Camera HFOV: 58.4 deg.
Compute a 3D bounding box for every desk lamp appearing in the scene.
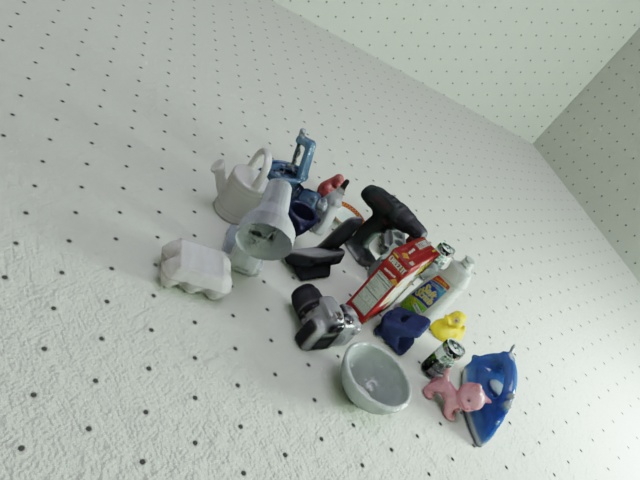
[{"bbox_3d":[-0.131,-0.021,1.241,0.118,0.213,0.203,26,33,-18],"label":"desk lamp"}]

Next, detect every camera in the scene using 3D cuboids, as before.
[{"bbox_3d":[0.007,0.158,1.254,0.144,0.100,0.136,3,45,-43],"label":"camera"}]

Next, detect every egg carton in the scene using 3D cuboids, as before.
[{"bbox_3d":[-0.249,0.059,1.156,0.151,0.069,0.107,19,36,-28],"label":"egg carton"}]

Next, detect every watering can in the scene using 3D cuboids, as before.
[{"bbox_3d":[-0.176,-0.137,1.366,0.173,0.194,0.100,1,46,-44],"label":"watering can"}]

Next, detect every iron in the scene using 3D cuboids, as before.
[{"bbox_3d":[0.423,0.362,1.366,0.119,0.141,0.258,34,31,-6],"label":"iron"}]

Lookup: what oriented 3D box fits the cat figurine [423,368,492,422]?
[{"bbox_3d":[0.320,0.347,1.304,0.127,0.117,0.067,45,32,12],"label":"cat figurine"}]

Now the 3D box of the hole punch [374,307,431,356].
[{"bbox_3d":[0.201,0.209,1.392,0.101,0.091,0.109,44,32,11],"label":"hole punch"}]

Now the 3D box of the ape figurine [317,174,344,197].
[{"bbox_3d":[0.039,-0.158,1.706,0.078,0.092,0.076,-2,49,-46],"label":"ape figurine"}]

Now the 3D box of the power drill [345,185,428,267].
[{"bbox_3d":[0.167,-0.028,1.554,0.076,0.208,0.229,-3,49,-47],"label":"power drill"}]

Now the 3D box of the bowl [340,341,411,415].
[{"bbox_3d":[0.103,0.299,1.191,0.168,0.074,0.167,26,33,-18],"label":"bowl"}]

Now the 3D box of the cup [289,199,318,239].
[{"bbox_3d":[-0.065,-0.034,1.438,0.092,0.095,0.117,23,34,-22],"label":"cup"}]

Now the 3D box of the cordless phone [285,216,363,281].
[{"bbox_3d":[0.013,0.005,1.378,0.148,0.185,0.094,-10,55,-51],"label":"cordless phone"}]

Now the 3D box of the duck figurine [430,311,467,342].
[{"bbox_3d":[0.357,0.226,1.531,0.105,0.086,0.077,16,37,-31],"label":"duck figurine"}]

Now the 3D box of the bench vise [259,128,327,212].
[{"bbox_3d":[-0.049,-0.175,1.517,0.208,0.219,0.121,32,32,-9],"label":"bench vise"}]

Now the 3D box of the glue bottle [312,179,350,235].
[{"bbox_3d":[0.030,-0.097,1.540,0.037,0.173,0.078,13,39,-34],"label":"glue bottle"}]
